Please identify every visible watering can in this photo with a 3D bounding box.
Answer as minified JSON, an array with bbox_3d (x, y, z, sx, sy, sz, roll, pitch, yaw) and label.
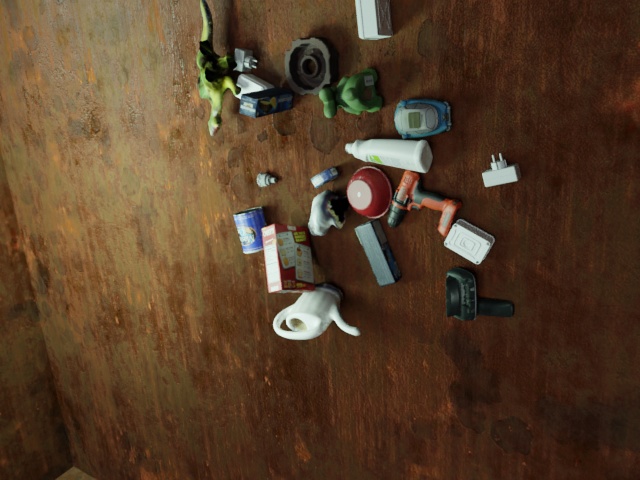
[{"bbox_3d":[0.010,0.237,1.657,0.346,0.229,0.102,-5,122,33],"label":"watering can"}]

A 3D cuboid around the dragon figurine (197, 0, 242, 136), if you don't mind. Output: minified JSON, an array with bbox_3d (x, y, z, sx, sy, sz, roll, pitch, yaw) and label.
[{"bbox_3d":[-0.371,-0.550,1.698,0.241,0.123,0.412,-18,82,58],"label":"dragon figurine"}]

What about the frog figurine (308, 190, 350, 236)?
[{"bbox_3d":[0.005,-0.082,1.622,0.158,0.122,0.139,-19,62,45],"label":"frog figurine"}]
